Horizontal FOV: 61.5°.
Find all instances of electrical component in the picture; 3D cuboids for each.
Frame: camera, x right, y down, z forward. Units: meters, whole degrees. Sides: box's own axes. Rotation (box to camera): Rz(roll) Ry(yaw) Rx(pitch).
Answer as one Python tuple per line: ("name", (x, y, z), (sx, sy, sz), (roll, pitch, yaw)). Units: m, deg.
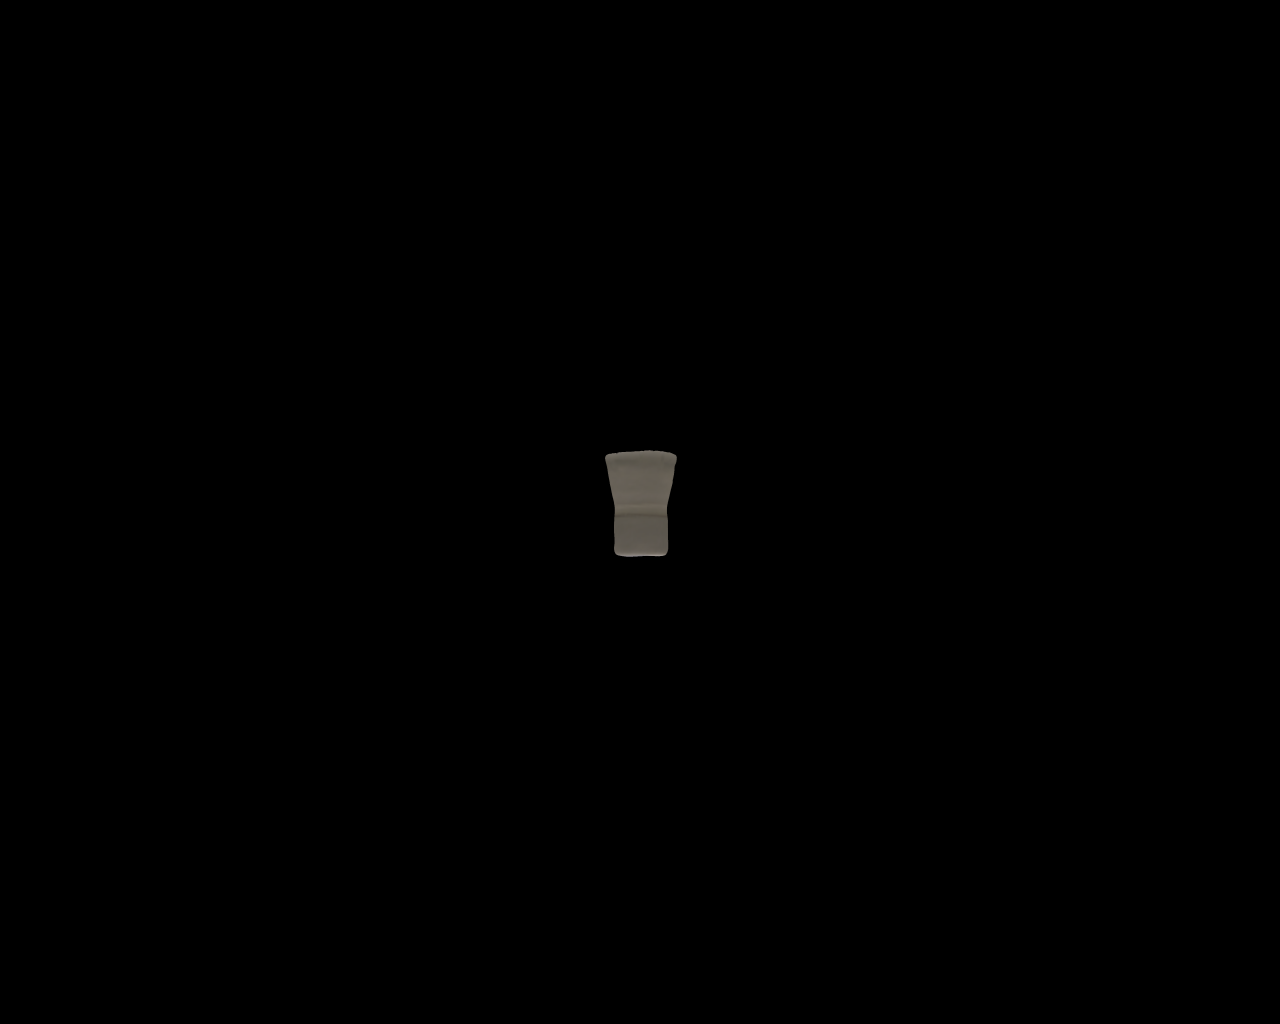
("electrical component", (0.001, -0.003, 0.650), (0.044, 0.065, 0.044), (0, -2, 0))
